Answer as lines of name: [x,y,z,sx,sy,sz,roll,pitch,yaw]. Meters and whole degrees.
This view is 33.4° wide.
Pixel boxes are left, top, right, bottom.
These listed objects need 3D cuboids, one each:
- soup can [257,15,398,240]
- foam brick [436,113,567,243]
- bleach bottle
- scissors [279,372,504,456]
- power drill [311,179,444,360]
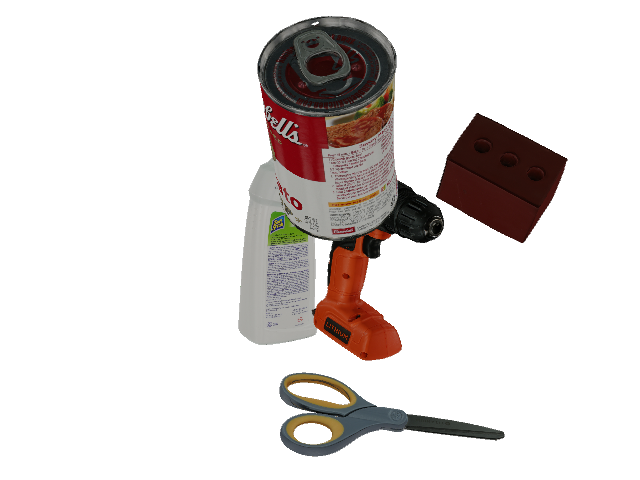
soup can: [0.007,-0.056,0.556,0.068,0.068,0.102,0,-37,6]
foam brick: [0.134,-0.046,0.794,0.078,0.053,0.051,29,-31,12]
bleach bottle: [-0.046,0.001,1.327,0.102,0.251,0.068,-8,23,-34]
scissors: [0.053,0.168,0.930,0.202,0.016,0.096,18,42,13]
power drill: [0.053,0.022,1.079,0.057,0.188,0.185,-8,24,-32]
